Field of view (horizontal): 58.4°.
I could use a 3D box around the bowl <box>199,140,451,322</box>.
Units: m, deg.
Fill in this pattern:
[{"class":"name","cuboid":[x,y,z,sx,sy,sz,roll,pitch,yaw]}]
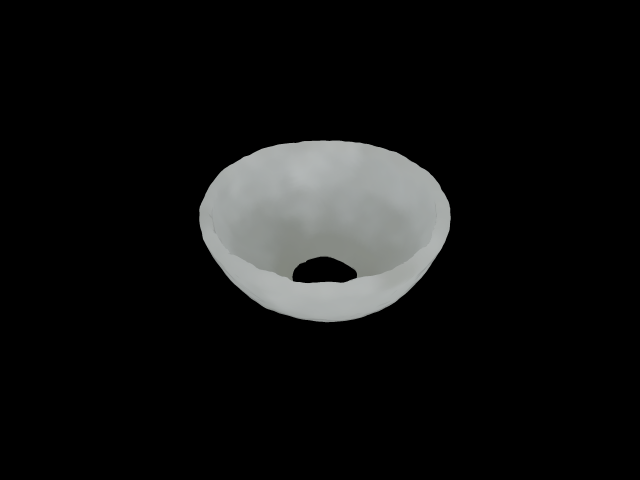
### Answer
[{"class":"bowl","cuboid":[0.004,0.001,0.400,0.167,0.075,0.167,0,40,0]}]
